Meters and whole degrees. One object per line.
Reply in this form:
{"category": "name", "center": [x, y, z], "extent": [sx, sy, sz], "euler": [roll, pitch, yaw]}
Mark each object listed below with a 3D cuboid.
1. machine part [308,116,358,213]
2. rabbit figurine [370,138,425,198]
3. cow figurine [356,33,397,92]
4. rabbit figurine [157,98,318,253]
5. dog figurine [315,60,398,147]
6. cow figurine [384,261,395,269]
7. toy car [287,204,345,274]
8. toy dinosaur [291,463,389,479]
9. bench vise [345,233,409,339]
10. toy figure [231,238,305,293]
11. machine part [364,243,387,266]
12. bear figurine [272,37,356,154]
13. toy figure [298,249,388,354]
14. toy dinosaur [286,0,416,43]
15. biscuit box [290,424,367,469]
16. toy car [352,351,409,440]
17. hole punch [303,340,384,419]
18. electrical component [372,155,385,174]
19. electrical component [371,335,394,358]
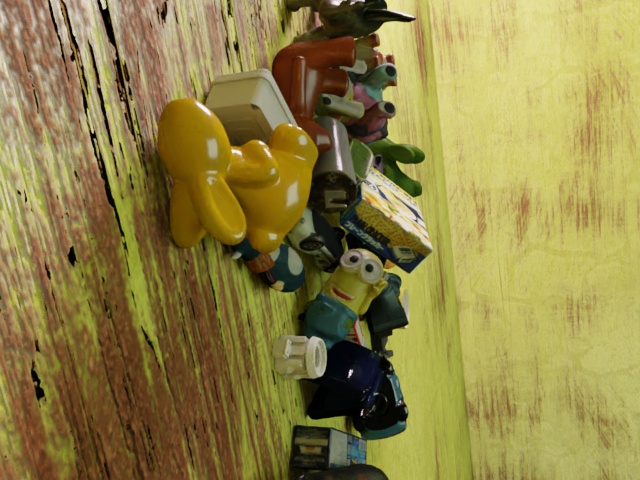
{"category": "machine part", "center": [0.011, -0.119, 0.827], "extent": [0.243, 0.079, 0.079], "euler": [-93, 166, -49]}
{"category": "rabbit figurine", "center": [0.152, -0.163, 1.215], "extent": [0.121, 0.159, 0.170], "euler": [-24, 94, -59]}
{"category": "cow figurine", "center": [0.084, -0.327, 1.058], "extent": [0.195, 0.127, 0.085], "euler": [6, 81, -68]}
{"category": "rabbit figurine", "center": [-0.102, -0.066, 0.557], "extent": [0.173, 0.122, 0.162], "euler": [41, 57, -44]}
{"category": "dog figurine", "center": [0.054, -0.234, 1.007], "extent": [0.219, 0.191, 0.108], "euler": [137, -47, -71]}
{"category": "cow figurine", "center": [0.123, -0.013, 1.184], "extent": [0.098, 0.068, 0.167], "euler": [49, -17, 49]}
{"category": "toy car", "center": [-0.002, -0.003, 0.864], "extent": [0.201, 0.056, 0.073], "euler": [47, 36, -61]}
{"category": "toy dinosaur", "center": [0.058, 0.400, 0.778], "extent": [0.192, 0.131, 0.404], "euler": [-48, 140, -40]}
{"category": "bench vise", "center": [0.089, 0.073, 1.003], "extent": [0.223, 0.129, 0.241], "euler": [55, 15, -57]}
{"category": "toy figure", "center": [-0.067, 0.018, 0.681], "extent": [0.064, 0.058, 0.154], "euler": [53, 1, 35]}
{"category": "machine part", "center": [0.114, 0.048, 1.124], "extent": [0.084, 0.039, 0.138], "euler": [8, 102, -33]}
{"category": "bear figurine", "center": [-0.013, -0.179, 0.763], "extent": [0.120, 0.132, 0.196], "euler": [105, -19, -71]}
{"category": "toy figure", "center": [0.031, 0.093, 0.834], "extent": [0.180, 0.082, 0.089], "euler": [-58, -168, -8]}
{"category": "toy dinosaur", "center": [0.048, -0.371, 0.865], "extent": [0.471, 0.199, 0.104], "euler": [-62, 140, -59]}
{"category": "biscuit box", "center": [0.021, 0.333, 0.847], "extent": [0.202, 0.063, 0.059], "euler": [51, 39, -58]}
{"category": "toy car", "center": [0.103, 0.298, 1.050], "extent": [0.103, 0.109, 0.161], "euler": [124, -49, -85]}
{"category": "hole punch", "center": [0.033, 0.209, 0.841], "extent": [0.142, 0.116, 0.092], "euler": [-46, 121, -65]}
{"category": "electrical component", "center": [0.095, -0.118, 1.126], "extent": [0.047, 0.075, 0.119], "euler": [62, 33, -50]}
{"category": "electrical component", "center": [0.145, 0.225, 1.234], "extent": [0.078, 0.045, 0.102], "euler": [-21, 106, -68]}
